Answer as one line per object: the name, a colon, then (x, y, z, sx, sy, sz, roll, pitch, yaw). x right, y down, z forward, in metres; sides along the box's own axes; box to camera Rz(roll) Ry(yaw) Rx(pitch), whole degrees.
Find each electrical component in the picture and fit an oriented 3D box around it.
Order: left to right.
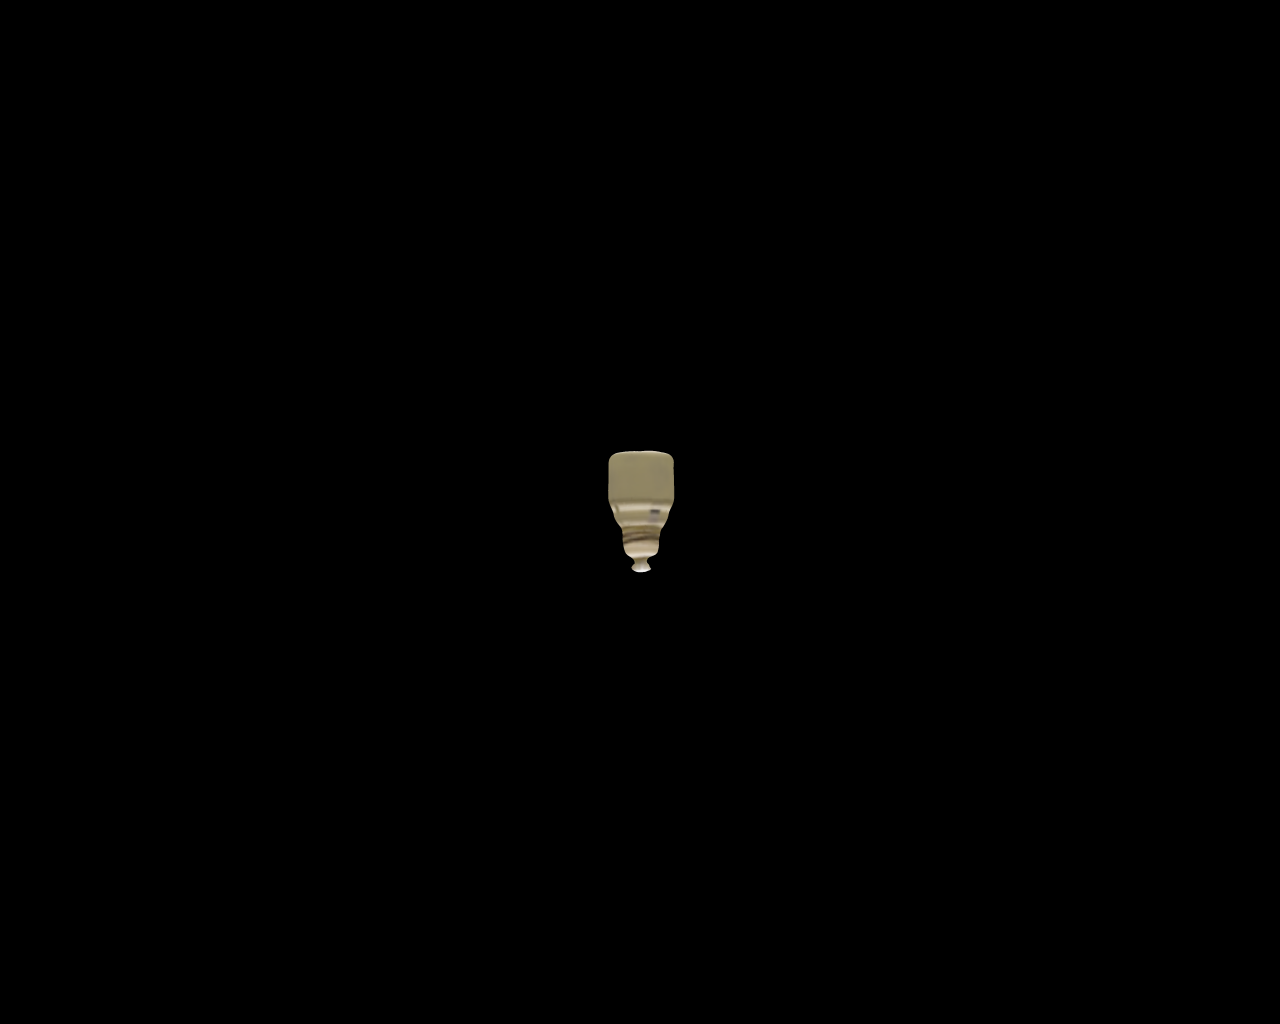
electrical component: (0.001, -0.003, 0.650, 0.040, 0.078, 0.040, 0, -5, 0)
